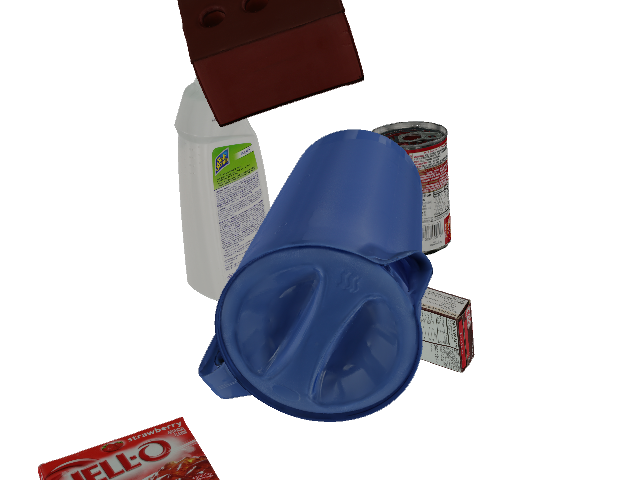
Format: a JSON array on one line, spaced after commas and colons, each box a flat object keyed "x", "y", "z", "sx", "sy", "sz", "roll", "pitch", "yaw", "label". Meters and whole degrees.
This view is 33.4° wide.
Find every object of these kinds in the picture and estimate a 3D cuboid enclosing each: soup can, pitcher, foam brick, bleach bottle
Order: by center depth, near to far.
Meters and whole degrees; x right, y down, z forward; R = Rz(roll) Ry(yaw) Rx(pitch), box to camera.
[{"x": -0.025, "y": -0.101, "z": 0.524, "sx": 0.078, "sy": 0.053, "sz": 0.051, "roll": -18, "pitch": -33, "yaw": 5, "label": "foam brick"}, {"x": 0.005, "y": 0.015, "z": 0.777, "sx": 0.149, "sy": 0.145, "sz": 0.242, "roll": 9, "pitch": 27, "yaw": 5, "label": "pitcher"}, {"x": 0.079, "y": -0.045, "z": 0.927, "sx": 0.068, "sy": 0.102, "sz": 0.068, "roll": -5, "pitch": 23, "yaw": 2, "label": "soup can"}, {"x": -0.093, "y": -0.066, "z": 1.055, "sx": 0.068, "sy": 0.251, "sz": 0.102, "roll": 25, "pitch": 42, "yaw": 33, "label": "bleach bottle"}]

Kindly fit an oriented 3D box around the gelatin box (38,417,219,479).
[{"x": -0.105, "y": 0.140, "z": 0.593, "sx": 0.089, "sy": 0.030, "sz": 0.073, "roll": -15, "pitch": 28, "yaw": -20, "label": "gelatin box"}]

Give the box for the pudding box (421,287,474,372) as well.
[{"x": 0.118, "y": 0.095, "z": 1.225, "sx": 0.114, "sy": 0.090, "sz": 0.039, "roll": 15, "pitch": 46, "yaw": 27, "label": "pudding box"}]
